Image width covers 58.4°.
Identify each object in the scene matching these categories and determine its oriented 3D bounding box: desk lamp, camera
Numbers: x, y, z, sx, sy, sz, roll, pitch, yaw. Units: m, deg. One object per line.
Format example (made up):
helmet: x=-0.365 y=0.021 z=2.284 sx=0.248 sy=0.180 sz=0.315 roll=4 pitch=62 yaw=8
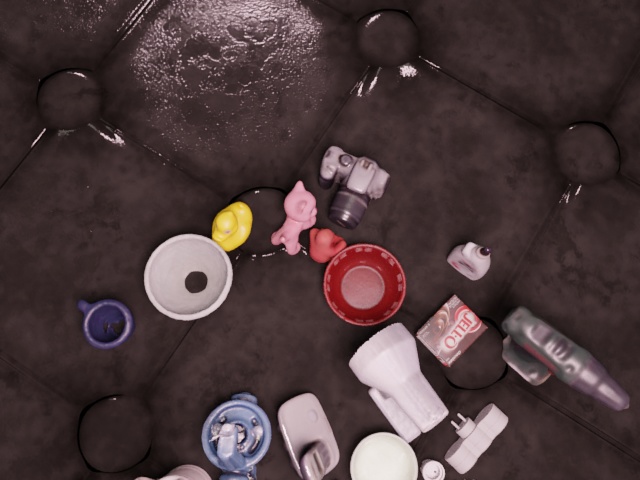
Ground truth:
desk lamp: x=0.147 y=0.257 z=1.014 sx=0.118 sy=0.213 sz=0.203 roll=-36 pitch=80 yaw=-8
camera: x=0.055 y=-0.102 z=1.149 sx=0.143 sy=0.101 sz=0.137 roll=24 pitch=78 yaw=5

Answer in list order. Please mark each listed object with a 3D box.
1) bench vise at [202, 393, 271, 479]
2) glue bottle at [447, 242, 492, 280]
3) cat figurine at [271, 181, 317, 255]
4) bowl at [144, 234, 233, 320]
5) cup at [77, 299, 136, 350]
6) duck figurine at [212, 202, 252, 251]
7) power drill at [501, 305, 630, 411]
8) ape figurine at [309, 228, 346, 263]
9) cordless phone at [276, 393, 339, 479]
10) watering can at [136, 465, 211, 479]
bench vise: x=-0.137 y=0.373 z=0.982 sx=0.121 sy=0.220 sz=0.207 roll=-14 pitch=78 yaw=-3
glue bottle: x=0.294 y=0.033 z=1.085 sx=0.078 sy=0.173 sz=0.037 roll=34 pitch=80 yaw=7
cat figurine: x=-0.048 y=-0.045 z=1.126 sx=0.067 sy=0.118 sz=0.128 roll=26 pitch=79 yaw=5
bowl: x=-0.251 y=0.076 z=1.119 sx=0.167 sy=0.075 sz=0.167 roll=0 pitch=78 yaw=-1
cup: x=-0.401 y=0.156 z=1.089 sx=0.117 sy=0.095 sz=0.092 roll=34 pitch=79 yaw=6
duck figurine: x=-0.179 y=-0.034 z=1.138 sx=0.077 sy=0.086 sz=0.105 roll=29 pitch=79 yaw=6
power drill: x=0.415 y=0.214 z=1.029 sx=0.229 sy=0.208 sz=0.076 roll=41 pitch=80 yaw=8
ape figurine: x=0.010 y=0.004 z=1.129 sx=0.076 sy=0.092 sz=0.078 roll=-43 pitch=81 yaw=-9
cordless phone: x=-0.024 y=0.351 z=1.006 sx=0.094 sy=0.185 sz=0.147 roll=-25 pitch=79 yaw=-6
watering can: x=-0.239 y=0.452 z=0.976 sx=0.173 sy=0.194 sz=0.101 roll=3 pitch=78 yaw=0
